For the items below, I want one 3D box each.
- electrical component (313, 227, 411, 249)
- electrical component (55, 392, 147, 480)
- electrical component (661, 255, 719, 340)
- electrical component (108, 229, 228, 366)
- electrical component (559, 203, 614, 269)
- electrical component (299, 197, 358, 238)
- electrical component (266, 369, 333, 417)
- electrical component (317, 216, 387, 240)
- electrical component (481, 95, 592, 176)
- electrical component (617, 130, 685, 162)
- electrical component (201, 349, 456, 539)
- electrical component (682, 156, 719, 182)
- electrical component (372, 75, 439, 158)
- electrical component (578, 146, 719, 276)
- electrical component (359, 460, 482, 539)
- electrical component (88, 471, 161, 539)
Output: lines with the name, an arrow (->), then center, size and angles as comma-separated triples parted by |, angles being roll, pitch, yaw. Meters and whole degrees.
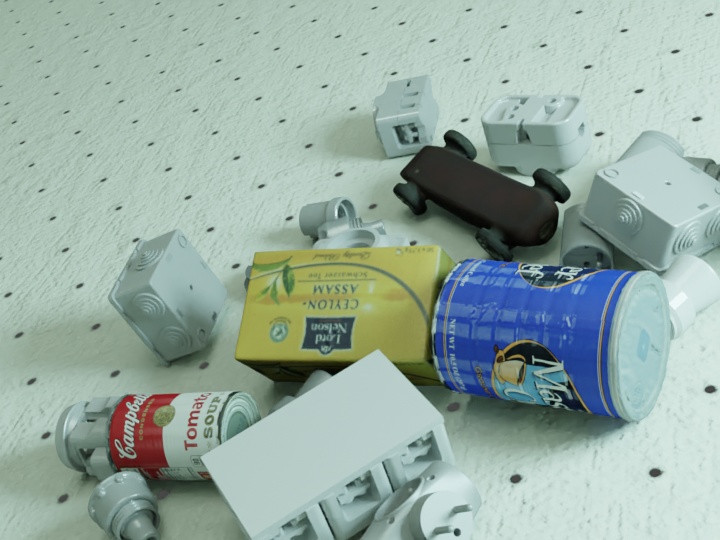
electrical component -> 0.000, 0.000, 0.950 | 0.089, 0.055, 0.050 | -3, 37, 25
electrical component -> -0.208, 0.134, 0.871 | 0.057, 0.058, 0.078 | -4, 37, 20
electrical component -> 0.235, 0.022, 0.800 | 0.055, 0.045, 0.045 | -37, 36, -23
electrical component -> -0.170, 0.023, 0.974 | 0.048, 0.099, 0.099 | -20, 31, 25
electrical component -> 0.190, -0.028, 0.897 | 0.043, 0.043, 0.081 | -7, 35, 20
electrical component -> -0.032, -0.050, 1.055 | 0.046, 0.040, 0.040 | -4, 36, 32
electrical component -> -0.039, 0.110, 0.824 | 0.055, 0.045, 0.045 | -40, 38, -26
electrical component -> -0.006, -0.030, 1.009 | 0.062, 0.043, 0.043 | -17, 33, 3
electrical component -> 0.172, -0.130, 1.040 | 0.095, 0.059, 0.053 | 7, 42, 36
electrical component -> 0.256, -0.095, 0.958 | 0.043, 0.043, 0.081 | 12, 45, 40
electrical component -> -0.020, 0.137, 0.753 | 0.150, 0.061, 0.089 | -30, 40, -14
electrical component -> 0.293, -0.072, 0.905 | 0.062, 0.043, 0.043 | 10, 44, 38
electrical component -> 0.049, -0.166, 1.167 | 0.056, 0.050, 0.089 | -8, 35, 18
electrical component -> 0.239, -0.051, 0.858 | 0.100, 0.048, 0.100 | -23, 49, -32
electrical component -> 0.046, 0.160, 0.686 | 0.077, 0.044, 0.079 | -41, 3, -28
electrical component -> -0.168, 0.182, 0.793 | 0.048, 0.048, 0.062 | -34, 42, -19
